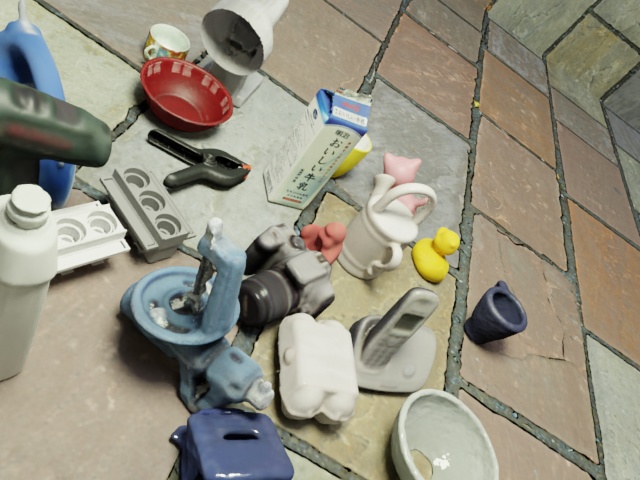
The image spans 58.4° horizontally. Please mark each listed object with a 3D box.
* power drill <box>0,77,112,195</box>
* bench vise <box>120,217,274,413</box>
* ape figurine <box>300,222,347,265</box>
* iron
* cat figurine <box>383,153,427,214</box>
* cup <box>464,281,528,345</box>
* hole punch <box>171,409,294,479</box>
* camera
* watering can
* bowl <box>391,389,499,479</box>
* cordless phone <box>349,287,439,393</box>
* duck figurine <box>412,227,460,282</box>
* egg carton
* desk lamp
[{"bbox_3d":[-0.354,-0.089,0.612,0.230,0.208,0.075,2,53,-37],"label":"power drill"},{"bbox_3d":[-0.112,0.083,0.639,0.207,0.219,0.121,36,39,-6],"label":"bench vise"},{"bbox_3d":[0.008,0.003,0.912,0.076,0.092,0.077,14,46,-29],"label":"ape figurine"},{"bbox_3d":[-0.363,-0.176,0.738,0.119,0.141,0.258,-11,62,-44],"label":"iron"},{"bbox_3d":[0.161,-0.106,1.116,0.067,0.117,0.127,-17,66,-46],"label":"cat figurine"},{"bbox_3d":[0.305,0.134,1.029,0.092,0.094,0.118,29,41,-15],"label":"cup"},{"bbox_3d":[-0.094,0.229,0.621,0.109,0.091,0.101,11,48,-32],"label":"hole punch"},{"bbox_3d":[-0.061,0.053,0.803,0.137,0.100,0.143,-22,69,-48],"label":"camera"},{"bbox_3d":[0.110,-0.033,0.947,0.101,0.193,0.172,-4,57,-41],"label":"watering can"},{"bbox_3d":[0.155,0.294,0.776,0.168,0.074,0.167,22,43,-22],"label":"bowl"},{"bbox_3d":[0.127,0.138,0.810,0.148,0.184,0.094,12,47,-31],"label":"cordless phone"},{"bbox_3d":[0.226,0.022,1.076,0.078,0.086,0.104,26,42,-18],"label":"duck figurine"},{"bbox_3d":[-0.007,0.170,0.764,0.107,0.069,0.150,17,45,-27],"label":"egg carton"},{"bbox_3d":[-0.139,-0.350,1.022,0.118,0.213,0.203,34,40,-8],"label":"desk lamp"}]
